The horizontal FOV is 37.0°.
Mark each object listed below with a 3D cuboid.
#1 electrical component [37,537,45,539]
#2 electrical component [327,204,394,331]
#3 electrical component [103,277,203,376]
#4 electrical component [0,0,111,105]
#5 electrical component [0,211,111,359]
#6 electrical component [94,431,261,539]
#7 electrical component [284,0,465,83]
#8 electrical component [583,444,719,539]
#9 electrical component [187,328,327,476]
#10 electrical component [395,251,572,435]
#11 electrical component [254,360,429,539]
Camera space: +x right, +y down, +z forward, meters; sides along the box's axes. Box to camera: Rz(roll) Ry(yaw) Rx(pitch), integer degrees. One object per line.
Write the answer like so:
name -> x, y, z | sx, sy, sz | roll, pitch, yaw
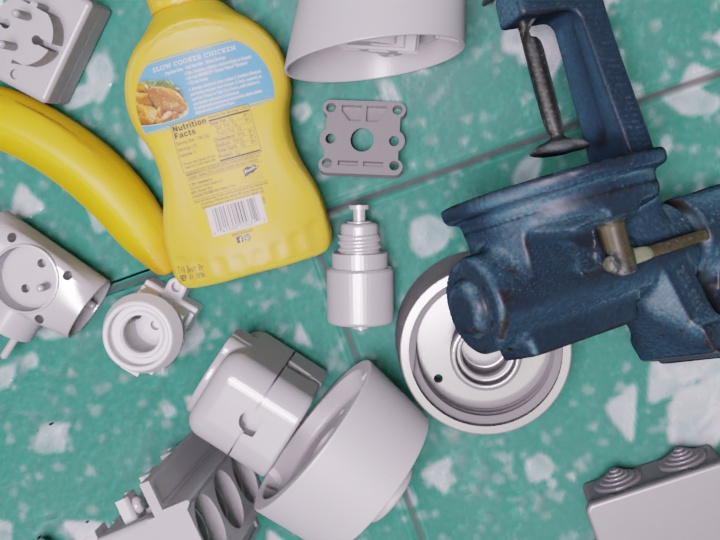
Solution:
electrical component -> -0.199, 0.200, 0.686 | 0.046, 0.040, 0.040 | 40, 98, -7
electrical component -> 0.000, 0.000, 0.644 | 0.040, 0.040, 0.078 | 0, 97, 5
electrical component -> -0.127, 0.035, 0.651 | 0.048, 0.055, 0.066 | 30, 98, 0
electrical component -> -0.190, -0.136, 0.624 | 0.047, 0.076, 0.065 | 28, 98, 1
electrical component -> -0.207, 0.017, 0.660 | 0.077, 0.044, 0.079 | 35, 98, 0
electrical component -> -0.102, 0.144, 0.629 | 0.063, 0.121, 0.078 | -24, 95, 10
electrical component -> 0.010, -0.136, 0.599 | 0.099, 0.099, 0.064 | 6, 91, 4
electrical component -> 0.188, 0.160, 0.644 | 0.100, 0.048, 0.099 | -20, 95, 7
electrical component -> -0.061, 0.073, 0.630 | 0.059, 0.095, 0.053 | 32, 98, 0
electrical component -> 0.073, 0.045, 0.634 | 0.108, 0.060, 0.108 | 1, 97, 5
electrical component -> -0.005, 0.113, 0.627 | 0.060, 0.108, 0.108 | 39, 98, -7
